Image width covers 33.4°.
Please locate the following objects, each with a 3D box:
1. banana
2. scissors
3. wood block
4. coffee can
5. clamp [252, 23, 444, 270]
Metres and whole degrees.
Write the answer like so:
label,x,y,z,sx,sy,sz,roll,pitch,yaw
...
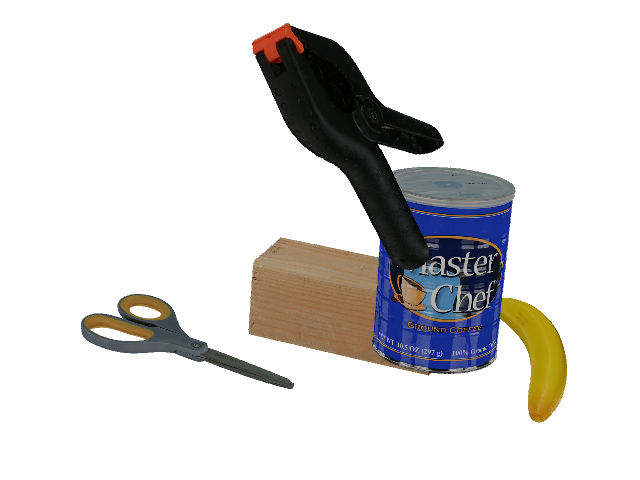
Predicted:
label,x,y,z,sx,sy,sz,roll,pitch,yaw
banana,0.225,0.118,1.139,0.069,0.037,0.198,-25,34,3
scissors,-0.115,0.088,0.968,0.202,0.016,0.096,10,28,5
wood block,0.034,0.070,1.171,0.206,0.091,0.090,12,22,16
coffee can,0.096,0.021,0.848,0.103,0.140,0.103,3,17,-1
clamp,0.022,-0.061,0.662,0.039,0.120,0.171,-29,-46,32
